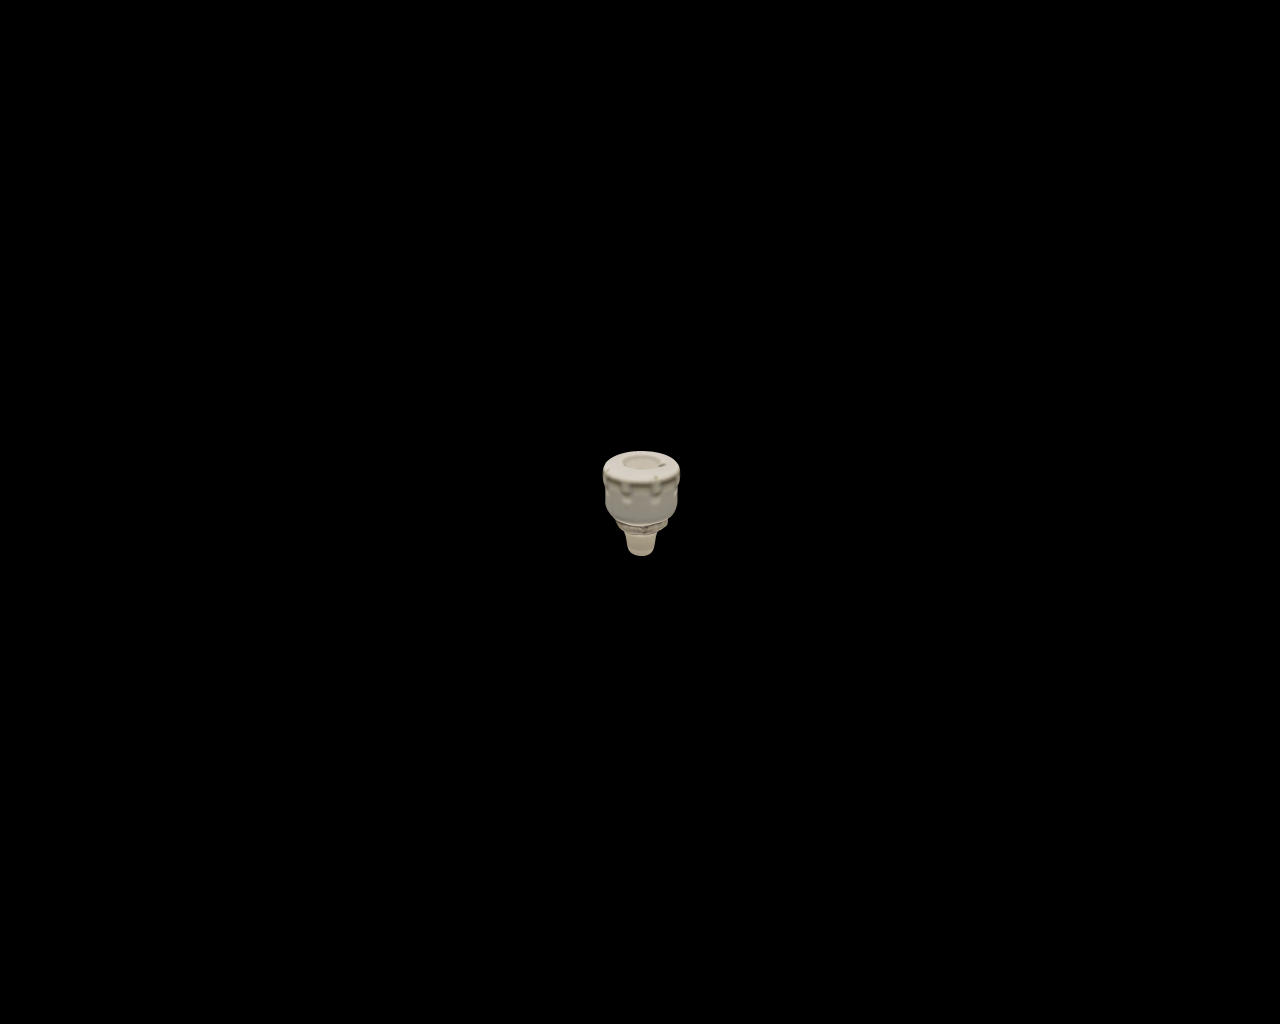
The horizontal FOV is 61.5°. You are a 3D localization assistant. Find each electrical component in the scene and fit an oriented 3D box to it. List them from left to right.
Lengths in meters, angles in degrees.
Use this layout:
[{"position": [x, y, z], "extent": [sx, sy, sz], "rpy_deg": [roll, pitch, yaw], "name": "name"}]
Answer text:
[{"position": [0.001, -0.003, 0.650], "extent": [0.048, 0.062, 0.048], "rpy_deg": [0, 23, 0], "name": "electrical component"}]
